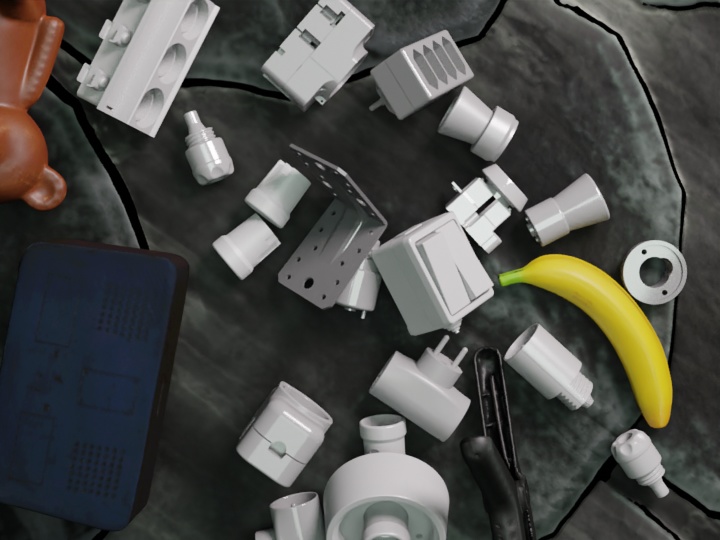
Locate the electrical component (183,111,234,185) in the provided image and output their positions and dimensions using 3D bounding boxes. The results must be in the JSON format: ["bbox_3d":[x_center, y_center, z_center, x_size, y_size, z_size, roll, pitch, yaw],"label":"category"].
[{"bbox_3d":[-0.132,-0.105,0.910,0.035,0.035,0.061,-23,91,-1],"label":"electrical component"}]

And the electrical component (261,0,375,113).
[{"bbox_3d":[-0.032,-0.180,0.901,0.056,0.050,0.089,41,91,-3],"label":"electrical component"}]

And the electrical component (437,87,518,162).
[{"bbox_3d":[0.100,-0.123,0.911,0.055,0.045,0.045,30,92,-4],"label":"electrical component"}]

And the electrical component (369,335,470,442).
[{"bbox_3d":[0.061,0.093,0.916,0.077,0.043,0.079,34,100,1],"label":"electrical component"}]

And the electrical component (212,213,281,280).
[{"bbox_3d":[-0.096,-0.021,0.913,0.046,0.040,0.040,-40,93,-4],"label":"electrical component"}]

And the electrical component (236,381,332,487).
[{"bbox_3d":[-0.062,0.133,0.894,0.054,0.095,0.059,36,91,-3],"label":"electrical component"}]

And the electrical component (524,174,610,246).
[{"bbox_3d":[0.174,-0.048,0.920,0.065,0.044,0.044,-27,93,4],"label":"electrical component"}]

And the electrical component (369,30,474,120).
[{"bbox_3d":[0.039,-0.154,0.898,0.076,0.083,0.047,-29,94,38],"label":"electrical component"}]

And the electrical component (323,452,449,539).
[{"bbox_3d":[0.022,0.213,0.897,0.108,0.060,0.108,1,120,1],"label":"electrical component"}]

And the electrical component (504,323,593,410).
[{"bbox_3d":[0.168,0.088,0.925,0.081,0.043,0.043,42,91,-3],"label":"electrical component"}]

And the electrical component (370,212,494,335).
[{"bbox_3d":[0.066,0.008,0.896,0.062,0.061,0.096,-31,97,-38],"label":"electrical component"}]

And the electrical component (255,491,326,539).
[{"bbox_3d":[-0.066,0.239,0.925,0.079,0.043,0.077,-13,93,0],"label":"electrical component"}]

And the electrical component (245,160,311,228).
[{"bbox_3d":[-0.069,-0.065,0.912,0.040,0.040,0.046,37,86,-3],"label":"electrical component"}]

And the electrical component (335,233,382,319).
[{"bbox_3d":[0.000,0.000,0.916,0.040,0.040,0.078,14,92,-3],"label":"electrical component"}]

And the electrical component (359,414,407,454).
[{"bbox_3d":[0.021,0.151,0.926,0.040,0.040,0.046,-5,98,-2],"label":"electrical component"}]

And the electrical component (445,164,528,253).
[{"bbox_3d":[0.108,-0.057,0.915,0.055,0.048,0.066,-42,93,8],"label":"electrical component"}]

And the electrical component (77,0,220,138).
[{"bbox_3d":[-0.177,-0.181,0.889,0.063,0.079,0.121,28,92,19],"label":"electrical component"}]

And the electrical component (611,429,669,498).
[{"bbox_3d":[0.248,0.171,0.936,0.035,0.035,0.061,-35,95,0],"label":"electrical component"}]
